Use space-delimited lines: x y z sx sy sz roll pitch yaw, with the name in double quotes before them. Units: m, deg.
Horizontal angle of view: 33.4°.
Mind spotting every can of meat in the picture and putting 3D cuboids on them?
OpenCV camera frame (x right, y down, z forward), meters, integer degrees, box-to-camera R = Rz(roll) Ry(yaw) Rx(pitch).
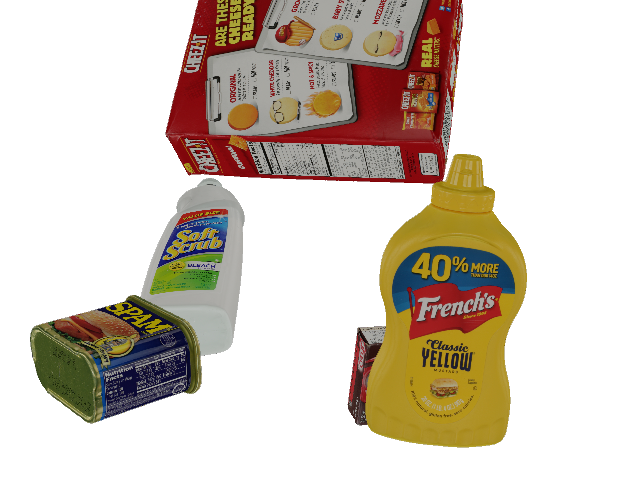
"can of meat" -0.149 0.084 0.767 0.083 0.057 0.102 -15 23 -37

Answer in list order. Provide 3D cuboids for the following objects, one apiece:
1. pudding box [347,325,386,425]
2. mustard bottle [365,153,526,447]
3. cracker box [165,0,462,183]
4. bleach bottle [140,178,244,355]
"pudding box" 0.086 0.125 1.014 0.113 0.090 0.039 -3 28 -18
"mustard bottle" 0.086 0.038 0.707 0.096 0.192 0.058 6 13 1
"cracker box" 0.001 -0.130 0.856 0.214 0.164 0.072 3 -29 13
"bleach bottle" -0.133 0.015 1.120 0.102 0.068 0.251 -3 36 1
